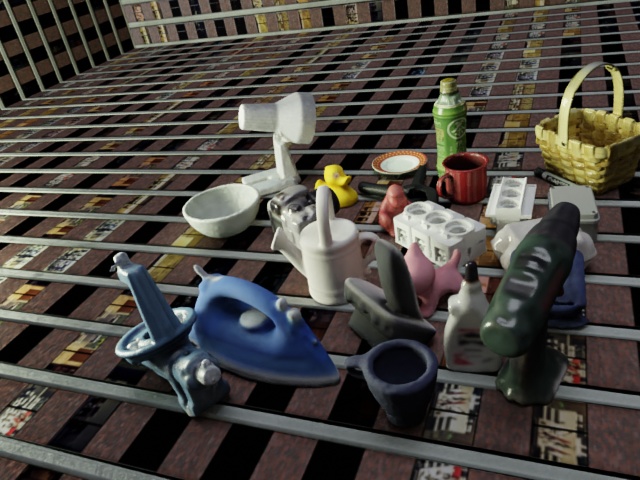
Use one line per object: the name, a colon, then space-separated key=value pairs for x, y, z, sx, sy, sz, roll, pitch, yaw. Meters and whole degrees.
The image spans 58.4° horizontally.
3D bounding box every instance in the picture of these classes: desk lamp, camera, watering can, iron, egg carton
desk lamp: x=-0.100 y=-0.231 z=1.349 sx=0.203 sy=0.214 sz=0.117 roll=-17 pitch=31 yaw=-11
camera: x=-0.022 y=-0.060 z=1.152 sx=0.137 sy=0.101 sz=0.142 roll=-27 pitch=34 yaw=-25
watering can: x=0.009 y=0.005 z=0.944 sx=0.173 sy=0.194 sz=0.100 roll=-16 pitch=31 yaw=-9
iron: x=-0.086 y=0.118 z=0.839 sx=0.257 sy=0.142 sz=0.119 roll=12 pitch=38 yaw=33
egg carton: x=0.364 y=0.014 z=0.938 sx=0.150 sy=0.069 sz=0.107 roll=-11 pitch=31 yaw=0

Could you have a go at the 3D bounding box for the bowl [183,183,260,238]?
bowl: x=-0.201 y=-0.052 z=1.222 sx=0.167 sy=0.075 sz=0.167 roll=-8 pitch=31 yaw=5

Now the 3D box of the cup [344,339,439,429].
cup: x=0.090 y=0.186 z=0.716 sx=0.117 sy=0.095 sz=0.092 roll=2 pitch=33 yaw=20

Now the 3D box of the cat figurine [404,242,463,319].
cat figurine: x=0.167 y=0.055 z=0.886 sx=0.128 sy=0.118 sz=0.067 roll=-19 pitch=32 yaw=-14

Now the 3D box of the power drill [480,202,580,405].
power drill: x=0.267 y=0.089 z=0.709 sx=0.075 sy=0.209 sz=0.230 roll=13 pitch=38 yaw=34

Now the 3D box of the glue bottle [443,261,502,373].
glue bottle: x=0.198 y=0.100 z=0.748 sx=0.078 sy=0.173 sz=0.037 roll=-4 pitch=32 yaw=12

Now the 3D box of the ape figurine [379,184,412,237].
ape figurine: x=0.148 y=-0.064 z=1.114 sx=0.078 sy=0.092 sz=0.076 roll=-12 pitch=31 yaw=-2

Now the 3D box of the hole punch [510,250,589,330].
hole punch: x=0.334 y=0.068 z=0.838 sx=0.108 sy=0.091 sz=0.101 roll=0 pitch=32 yaw=17

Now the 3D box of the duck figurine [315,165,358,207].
duck figurine: x=0.031 y=-0.125 z=1.257 sx=0.104 sy=0.086 sz=0.078 roll=16 pitch=40 yaw=37

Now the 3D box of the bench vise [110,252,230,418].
bench vise: x=-0.205 y=0.121 z=0.794 sx=0.206 sy=0.220 sz=0.122 roll=8 pitch=35 yaw=28

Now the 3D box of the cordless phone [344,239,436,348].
cordless phone: x=0.092 y=0.064 z=0.828 sx=0.094 sy=0.185 sz=0.147 roll=-26 pitch=34 yaw=-24
